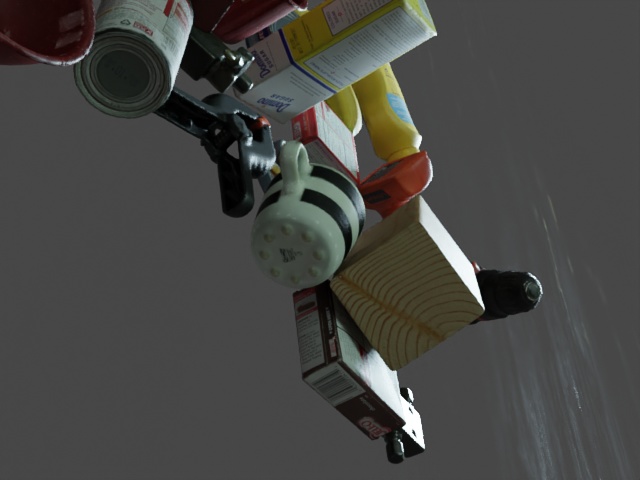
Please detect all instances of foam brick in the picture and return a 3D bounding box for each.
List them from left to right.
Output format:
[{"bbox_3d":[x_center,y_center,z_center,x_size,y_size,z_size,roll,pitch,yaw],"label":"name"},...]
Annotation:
[{"bbox_3d":[-0.094,-0.205,0.812,0.053,0.051,0.078,26,33,-27],"label":"foam brick"}]

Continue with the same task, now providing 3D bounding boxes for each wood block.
[{"bbox_3d":[0.076,0.031,0.924,0.091,0.090,0.206,54,9,-4],"label":"wood block"}]

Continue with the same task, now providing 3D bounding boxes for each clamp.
[{"bbox_3d":[-0.081,-0.087,0.841,0.120,0.039,0.171,56,14,-10],"label":"clamp"}]

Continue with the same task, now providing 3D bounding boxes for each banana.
[{"bbox_3d":[0.001,-0.192,1.162,0.198,0.037,0.069,62,6,-1],"label":"banana"}]

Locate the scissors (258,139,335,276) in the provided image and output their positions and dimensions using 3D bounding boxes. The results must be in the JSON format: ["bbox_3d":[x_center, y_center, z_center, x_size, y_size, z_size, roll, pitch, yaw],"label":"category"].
[{"bbox_3d":[-0.006,0.001,0.949,0.096,0.016,0.202,-2,67,-66],"label":"scissors"}]

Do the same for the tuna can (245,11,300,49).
[{"bbox_3d":[-0.036,-0.192,1.067,0.086,0.034,0.086,37,39,-38],"label":"tuna can"}]

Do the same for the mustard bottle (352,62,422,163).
[{"bbox_3d":[0.077,-0.157,1.284,0.096,0.058,0.192,21,45,-67],"label":"mustard bottle"}]

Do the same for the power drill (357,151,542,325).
[{"bbox_3d":[0.124,0.003,1.080,0.057,0.185,0.187,-39,101,-26],"label":"power drill"}]

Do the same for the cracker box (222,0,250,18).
[{"bbox_3d":[-0.107,-0.286,0.840,0.213,0.164,0.072,46,29,-39],"label":"cracker box"}]

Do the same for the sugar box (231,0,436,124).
[{"bbox_3d":[0.010,-0.175,0.971,0.093,0.176,0.048,23,46,-62],"label":"sugar box"}]

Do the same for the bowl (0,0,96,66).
[{"bbox_3d":[-0.202,-0.159,0.609,0.162,0.055,0.162,50,24,-32],"label":"bowl"}]

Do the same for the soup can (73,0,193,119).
[{"bbox_3d":[-0.128,-0.138,0.744,0.068,0.069,0.102,52,23,-29],"label":"soup can"}]

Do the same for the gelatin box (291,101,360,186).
[{"bbox_3d":[0.004,-0.100,1.078,0.089,0.030,0.073,44,29,-43],"label":"gelatin box"}]

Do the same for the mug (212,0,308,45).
[{"bbox_3d":[-0.076,-0.241,0.979,0.117,0.082,0.093,50,24,-33],"label":"mug"}]

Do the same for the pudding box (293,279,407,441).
[{"bbox_3d":[0.024,0.098,0.872,0.113,0.039,0.090,49,22,-41],"label":"pudding box"}]
